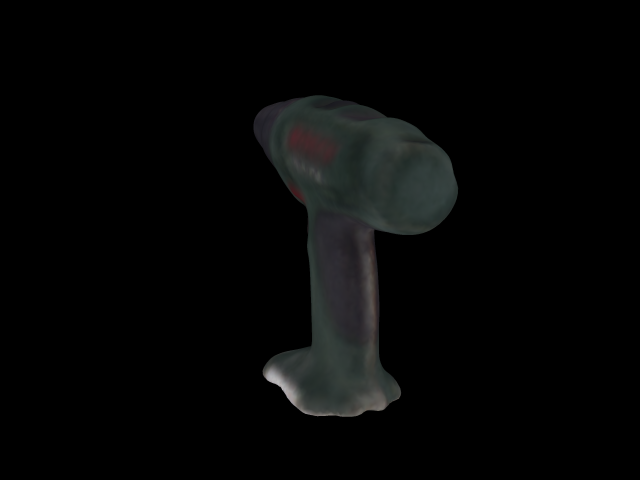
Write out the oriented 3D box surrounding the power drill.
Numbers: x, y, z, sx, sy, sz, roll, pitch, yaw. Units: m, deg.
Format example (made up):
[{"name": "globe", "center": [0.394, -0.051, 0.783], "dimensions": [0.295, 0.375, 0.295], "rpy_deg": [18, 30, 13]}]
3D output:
[{"name": "power drill", "center": [0.004, 0.001, 0.400], "dimensions": [0.076, 0.208, 0.228], "rpy_deg": [-4, 8, -27]}]
